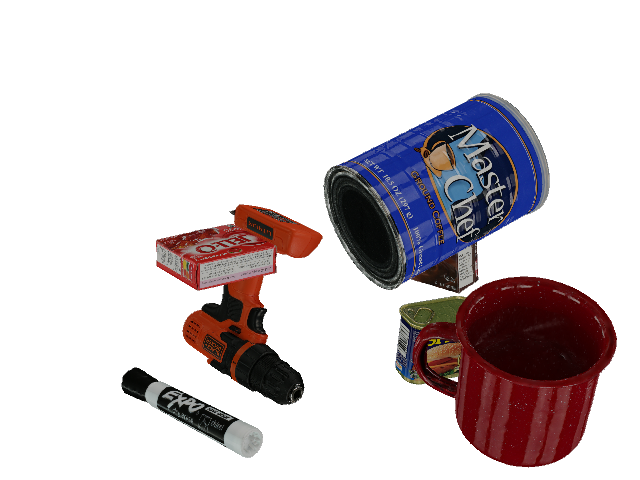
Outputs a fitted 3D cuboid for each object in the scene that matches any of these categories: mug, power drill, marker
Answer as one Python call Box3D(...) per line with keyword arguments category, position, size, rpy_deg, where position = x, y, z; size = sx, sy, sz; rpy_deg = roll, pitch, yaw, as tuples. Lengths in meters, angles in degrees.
Box3D(category="mug", position=(0.113, 0.080, 0.650), size=(0.117, 0.081, 0.093), rpy_deg=(9, 40, 10))
Box3D(category="power drill", position=(-0.064, 0.067, 1.168), size=(0.185, 0.188, 0.057), rpy_deg=(27, 11, 39))
Box3D(category="marker", position=(-0.085, 0.106, 0.673), size=(0.121, 0.020, 0.020), rpy_deg=(18, 12, 40))

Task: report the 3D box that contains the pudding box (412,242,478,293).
Box3D(category="pudding box", position=(0.107, -0.004, 1.094), size=(0.114, 0.090, 0.039), rpy_deg=(15, 30, 42))

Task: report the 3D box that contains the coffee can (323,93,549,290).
Box3D(category="coffee can", position=(0.088, -0.039, 0.817), size=(0.140, 0.103, 0.103), rpy_deg=(-28, 10, -20))

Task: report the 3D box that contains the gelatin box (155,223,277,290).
Box3D(category="gelatin box", position=(-0.095, 0.014, 0.982), size=(0.089, 0.030, 0.073), rpy_deg=(-13, 25, -35))

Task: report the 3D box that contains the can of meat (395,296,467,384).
Box3D(category="can of meat", position=(0.143, 0.122, 1.300), size=(0.102, 0.084, 0.057), rpy_deg=(-8, 29, -23))
